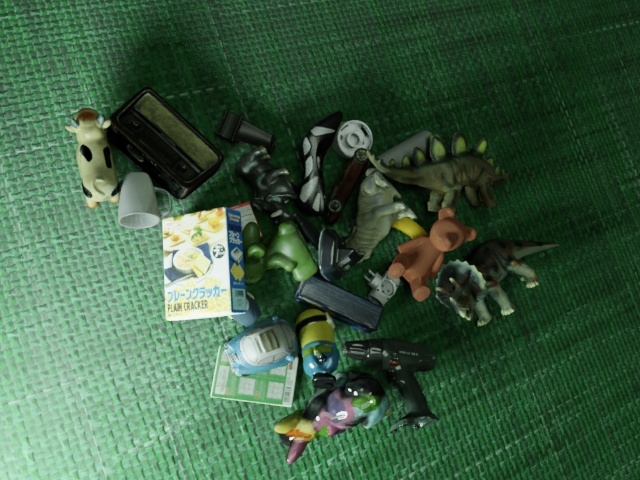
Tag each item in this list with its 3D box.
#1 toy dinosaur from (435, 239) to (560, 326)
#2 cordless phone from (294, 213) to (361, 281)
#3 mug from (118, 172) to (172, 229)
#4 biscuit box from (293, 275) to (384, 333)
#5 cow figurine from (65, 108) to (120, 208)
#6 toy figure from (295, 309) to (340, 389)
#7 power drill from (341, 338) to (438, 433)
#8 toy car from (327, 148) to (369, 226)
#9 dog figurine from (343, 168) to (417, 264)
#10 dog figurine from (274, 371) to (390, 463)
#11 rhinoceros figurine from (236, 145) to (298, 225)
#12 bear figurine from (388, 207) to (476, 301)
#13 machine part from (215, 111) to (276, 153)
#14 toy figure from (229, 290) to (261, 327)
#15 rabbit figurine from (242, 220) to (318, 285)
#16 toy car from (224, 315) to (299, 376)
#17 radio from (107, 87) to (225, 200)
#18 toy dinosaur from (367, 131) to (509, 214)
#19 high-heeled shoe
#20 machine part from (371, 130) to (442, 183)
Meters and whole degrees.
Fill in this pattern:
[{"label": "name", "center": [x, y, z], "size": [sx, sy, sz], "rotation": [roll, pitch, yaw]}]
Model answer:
[{"label": "toy dinosaur", "center": [0.435, 0.073, 1.353], "size": [0.405, 0.131, 0.192], "rotation": [-41, 94, -27]}, {"label": "cordless phone", "center": [-0.003, -0.003, 1.188], "size": [0.089, 0.146, 0.184], "rotation": [-40, 73, 1]}, {"label": "mug", "center": [-0.371, -0.089, 1.131], "size": [0.110, 0.080, 0.107], "rotation": [-7, 72, -14]}, {"label": "biscuit box", "center": [0.044, 0.147, 1.231], "size": [0.202, 0.059, 0.063], "rotation": [27, 71, -11]}, {"label": "cow figurine", "center": [-0.461, -0.174, 1.093], "size": [0.085, 0.127, 0.195], "rotation": [-11, 85, -23]}, {"label": "toy figure", "center": [-0.005, 0.227, 1.154], "size": [0.089, 0.082, 0.180], "rotation": [22, 41, -25]}, {"label": "power drill", "center": [0.169, 0.320, 1.208], "size": [0.232, 0.086, 0.207], "rotation": [3, 50, -24]}, {"label": "toy car", "center": [0.062, -0.128, 1.269], "size": [0.053, 0.089, 0.202], "rotation": [28, 81, 5]}, {"label": "dog figurine", "center": [0.104, -0.056, 1.266], "size": [0.190, 0.121, 0.172], "rotation": [-38, 55, 13]}, {"label": "dog figurine", "center": [0.015, 0.371, 1.119], "size": [0.219, 0.192, 0.108], "rotation": [-25, 94, -37]}, {"label": "rhinoceros figurine", "center": [-0.116, -0.121, 1.208], "size": [0.112, 0.073, 0.190], "rotation": [-36, 80, -5]}, {"label": "bear figurine", "center": [0.266, 0.028, 1.257], "size": [0.120, 0.132, 0.196], "rotation": [44, 114, -9]}, {"label": "machine part", "center": [-0.167, -0.248, 1.254], "size": [0.139, 0.039, 0.084], "rotation": [24, 67, -11]}, {"label": "toy figure", "center": [-0.192, 0.117, 1.161], "size": [0.154, 0.058, 0.064], "rotation": [48, 48, -2]}, {"label": "rabbit figurine", "center": [-0.111, 0.039, 1.157], "size": [0.170, 0.158, 0.121], "rotation": [-29, 51, 1]}, {"label": "toy car", "center": [-0.115, 0.218, 1.130], "size": [0.162, 0.103, 0.109], "rotation": [-14, 72, -28]}, {"label": "radio", "center": [-0.335, -0.204, 1.159], "size": [0.229, 0.073, 0.131], "rotation": [42, 58, -5]}, {"label": "toy dinosaur", "center": [0.311, -0.164, 1.323], "size": [0.471, 0.105, 0.198], "rotation": [-8, 99, -32]}, {"label": "high-heeled shoe", "center": [0.016, -0.178, 1.265], "size": [0.145, 0.086, 0.248], "rotation": [38, 87, 11]}, {"label": "machine part", "center": [0.215, -0.209, 1.352], "size": [0.243, 0.079, 0.079], "rotation": [-32, 90, -21]}]
